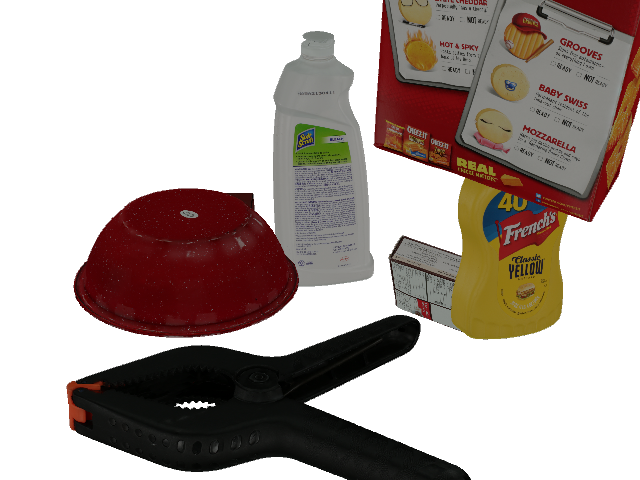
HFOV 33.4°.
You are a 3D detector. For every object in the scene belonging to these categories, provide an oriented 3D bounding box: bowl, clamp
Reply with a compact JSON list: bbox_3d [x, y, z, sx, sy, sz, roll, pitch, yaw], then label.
[{"bbox_3d":[-0.095,0.005,0.760,0.162,0.055,0.162,2,26,-1],"label":"bowl"},{"bbox_3d":[-0.028,0.084,0.583,0.210,0.036,0.164,3,25,1],"label":"clamp"}]

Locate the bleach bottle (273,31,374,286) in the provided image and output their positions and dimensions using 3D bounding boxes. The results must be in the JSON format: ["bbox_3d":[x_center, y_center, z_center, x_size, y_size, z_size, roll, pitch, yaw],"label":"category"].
[{"bbox_3d":[0.005,-0.079,1.041,0.102,0.251,0.068,-6,29,-13],"label":"bleach bottle"}]

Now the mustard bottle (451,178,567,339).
[{"bbox_3d":[0.159,-0.017,0.880,0.096,0.192,0.058,-8,22,-20],"label":"mustard bottle"}]

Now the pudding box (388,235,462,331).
[{"bbox_3d":[0.132,0.050,1.136,0.114,0.039,0.090,18,-35,24],"label":"pudding box"}]

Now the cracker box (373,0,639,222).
[{"bbox_3d":[0.125,-0.134,0.678,0.164,0.214,0.072,22,46,21],"label":"cracker box"}]

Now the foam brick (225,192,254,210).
[{"bbox_3d":[-0.118,-0.024,1.288,0.078,0.053,0.051,-2,28,1],"label":"foam brick"}]
